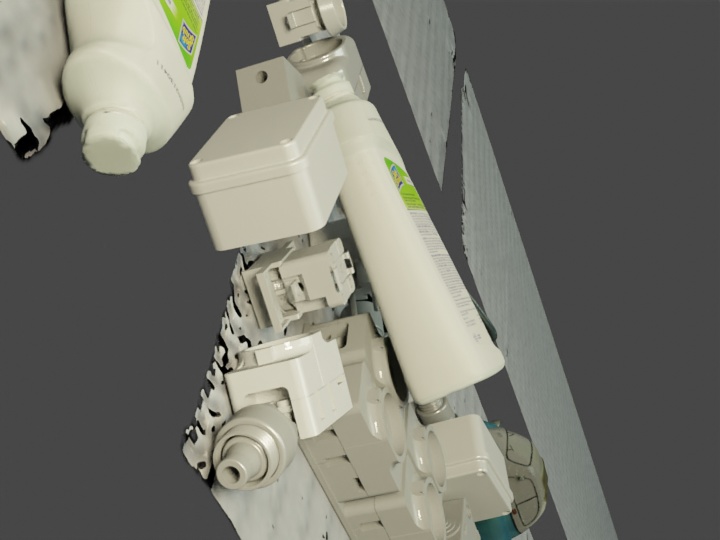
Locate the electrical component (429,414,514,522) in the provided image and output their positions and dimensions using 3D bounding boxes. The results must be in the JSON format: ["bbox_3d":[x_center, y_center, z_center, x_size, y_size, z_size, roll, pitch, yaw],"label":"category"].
[{"bbox_3d":[0.095,0.193,1.023,0.113,0.078,0.057,58,20,-50],"label":"electrical component"}]

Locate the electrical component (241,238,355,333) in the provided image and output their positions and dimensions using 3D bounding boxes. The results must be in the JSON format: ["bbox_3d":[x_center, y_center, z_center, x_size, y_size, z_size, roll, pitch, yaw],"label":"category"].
[{"bbox_3d":[-0.039,0.007,0.727,0.081,0.064,0.042,-58,131,-70],"label":"electrical component"}]

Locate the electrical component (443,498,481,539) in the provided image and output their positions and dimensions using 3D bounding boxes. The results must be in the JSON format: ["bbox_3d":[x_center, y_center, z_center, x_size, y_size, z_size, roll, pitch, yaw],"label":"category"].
[{"bbox_3d":[0.083,0.265,0.968,0.099,0.048,0.099,-73,146,-63],"label":"electrical component"}]

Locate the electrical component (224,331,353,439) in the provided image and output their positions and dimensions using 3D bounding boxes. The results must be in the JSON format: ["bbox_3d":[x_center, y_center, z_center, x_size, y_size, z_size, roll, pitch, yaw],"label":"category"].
[{"bbox_3d":[-0.044,0.072,0.675,0.089,0.050,0.055,-18,94,-75],"label":"electrical component"}]

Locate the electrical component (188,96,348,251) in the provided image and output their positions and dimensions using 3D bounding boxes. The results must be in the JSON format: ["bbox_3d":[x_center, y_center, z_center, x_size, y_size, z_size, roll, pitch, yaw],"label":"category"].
[{"bbox_3d":[-0.058,-0.066,0.698,0.113,0.078,0.057,-72,148,-64],"label":"electrical component"}]

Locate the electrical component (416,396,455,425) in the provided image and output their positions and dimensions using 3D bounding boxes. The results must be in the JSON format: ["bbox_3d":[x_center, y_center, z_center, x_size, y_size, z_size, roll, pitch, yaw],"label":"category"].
[{"bbox_3d":[0.072,0.135,1.075,0.035,0.035,0.061,-78,147,-59],"label":"electrical component"}]

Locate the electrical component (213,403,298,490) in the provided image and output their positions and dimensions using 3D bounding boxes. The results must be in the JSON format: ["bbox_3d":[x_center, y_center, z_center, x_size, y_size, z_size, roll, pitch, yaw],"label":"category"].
[{"bbox_3d":[-0.061,0.102,0.599,0.062,0.043,0.043,-43,118,-72],"label":"electrical component"}]

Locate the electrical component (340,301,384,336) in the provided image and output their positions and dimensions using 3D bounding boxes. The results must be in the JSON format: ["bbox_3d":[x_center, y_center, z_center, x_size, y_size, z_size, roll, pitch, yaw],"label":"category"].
[{"bbox_3d":[0.003,0.058,0.882,0.044,0.044,0.065,61,16,-45],"label":"electrical component"}]

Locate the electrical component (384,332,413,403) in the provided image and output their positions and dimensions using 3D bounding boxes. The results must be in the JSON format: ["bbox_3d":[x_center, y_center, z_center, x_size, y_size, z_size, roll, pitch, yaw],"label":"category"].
[{"bbox_3d":[0.026,0.084,0.939,0.040,0.040,0.078,-63,137,-68],"label":"electrical component"}]

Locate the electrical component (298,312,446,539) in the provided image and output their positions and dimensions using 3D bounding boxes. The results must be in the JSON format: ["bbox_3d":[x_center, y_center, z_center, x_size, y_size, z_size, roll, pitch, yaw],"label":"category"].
[{"bbox_3d":[0.014,0.136,0.811,0.105,0.060,0.186,-84,155,-53],"label":"electrical component"}]

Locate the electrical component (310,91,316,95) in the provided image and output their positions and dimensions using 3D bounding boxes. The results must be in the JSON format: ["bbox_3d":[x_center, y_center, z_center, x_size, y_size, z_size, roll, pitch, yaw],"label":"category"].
[{"bbox_3d":[-0.035,-0.128,0.881,0.045,0.055,0.045,-14,90,-75],"label":"electrical component"}]

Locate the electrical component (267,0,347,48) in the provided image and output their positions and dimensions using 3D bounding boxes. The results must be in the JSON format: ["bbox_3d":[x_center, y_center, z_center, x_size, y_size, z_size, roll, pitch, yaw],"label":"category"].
[{"bbox_3d":[-0.044,-0.220,0.930,0.066,0.055,0.048,-60,134,-69],"label":"electrical component"}]

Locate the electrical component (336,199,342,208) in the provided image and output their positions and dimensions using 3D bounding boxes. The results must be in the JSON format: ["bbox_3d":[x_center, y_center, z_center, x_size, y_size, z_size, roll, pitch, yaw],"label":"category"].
[{"bbox_3d":[-0.020,-0.085,0.923,0.043,0.043,0.062,-63,138,-68],"label":"electrical component"}]

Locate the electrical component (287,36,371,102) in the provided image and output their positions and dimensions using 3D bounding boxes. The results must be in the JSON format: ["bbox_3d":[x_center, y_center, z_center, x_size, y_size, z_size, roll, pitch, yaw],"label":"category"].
[{"bbox_3d":[-0.028,-0.166,0.943,0.095,0.054,0.059,-78,150,-59],"label":"electrical component"}]

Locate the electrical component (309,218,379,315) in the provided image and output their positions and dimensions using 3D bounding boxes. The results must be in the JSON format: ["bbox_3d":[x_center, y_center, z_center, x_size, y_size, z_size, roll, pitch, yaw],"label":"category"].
[{"bbox_3d":[0.000,0.000,0.872,0.047,0.066,0.076,45,34,-63],"label":"electrical component"}]
